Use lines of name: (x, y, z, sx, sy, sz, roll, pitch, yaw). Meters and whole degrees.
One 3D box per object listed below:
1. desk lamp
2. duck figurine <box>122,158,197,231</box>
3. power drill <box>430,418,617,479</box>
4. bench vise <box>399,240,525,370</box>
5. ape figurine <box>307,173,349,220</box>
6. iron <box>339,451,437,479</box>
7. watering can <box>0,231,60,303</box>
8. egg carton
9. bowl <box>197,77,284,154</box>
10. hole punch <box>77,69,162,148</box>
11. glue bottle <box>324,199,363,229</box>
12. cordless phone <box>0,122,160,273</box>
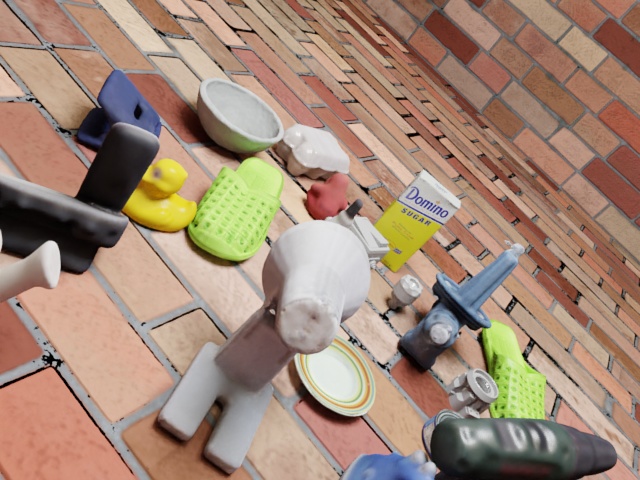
desk lamp: (-0.041, 0.097, 0.600, 0.118, 0.213, 0.203, 36, 30, -7)
duck figurine: (-0.205, -0.066, 0.756, 0.105, 0.086, 0.077, 26, 33, -24)
power drill: (0.192, 0.268, 0.647, 0.230, 0.208, 0.075, 21, 35, -30)
bench vise: (0.238, 0.105, 0.903, 0.121, 0.219, 0.207, 36, 30, -7)
ape figurine: (0.021, -0.082, 1.029, 0.078, 0.092, 0.076, 37, 30, -7)
iron: (0.079, 0.292, 0.553, 0.119, 0.141, 0.258, 30, 31, -18)
watering can: (-0.299, 0.003, 0.449, 0.173, 0.193, 0.100, 4, 46, -46)
egg carton: (-0.012, -0.170, 1.130, 0.151, 0.069, 0.107, 2, 47, -48)
bowl: (-0.152, -0.206, 1.013, 0.168, 0.074, 0.167, 29, 32, -20)
hole punch: (-0.274, -0.175, 0.816, 0.101, 0.091, 0.108, 27, 33, -23)
glue bottle: (0.008, 0.003, 0.821, 0.037, 0.173, 0.078, 28, 32, -20)
cordless phone: (-0.258, -0.066, 0.595, 0.148, 0.185, 0.094, 19, 36, -32)
